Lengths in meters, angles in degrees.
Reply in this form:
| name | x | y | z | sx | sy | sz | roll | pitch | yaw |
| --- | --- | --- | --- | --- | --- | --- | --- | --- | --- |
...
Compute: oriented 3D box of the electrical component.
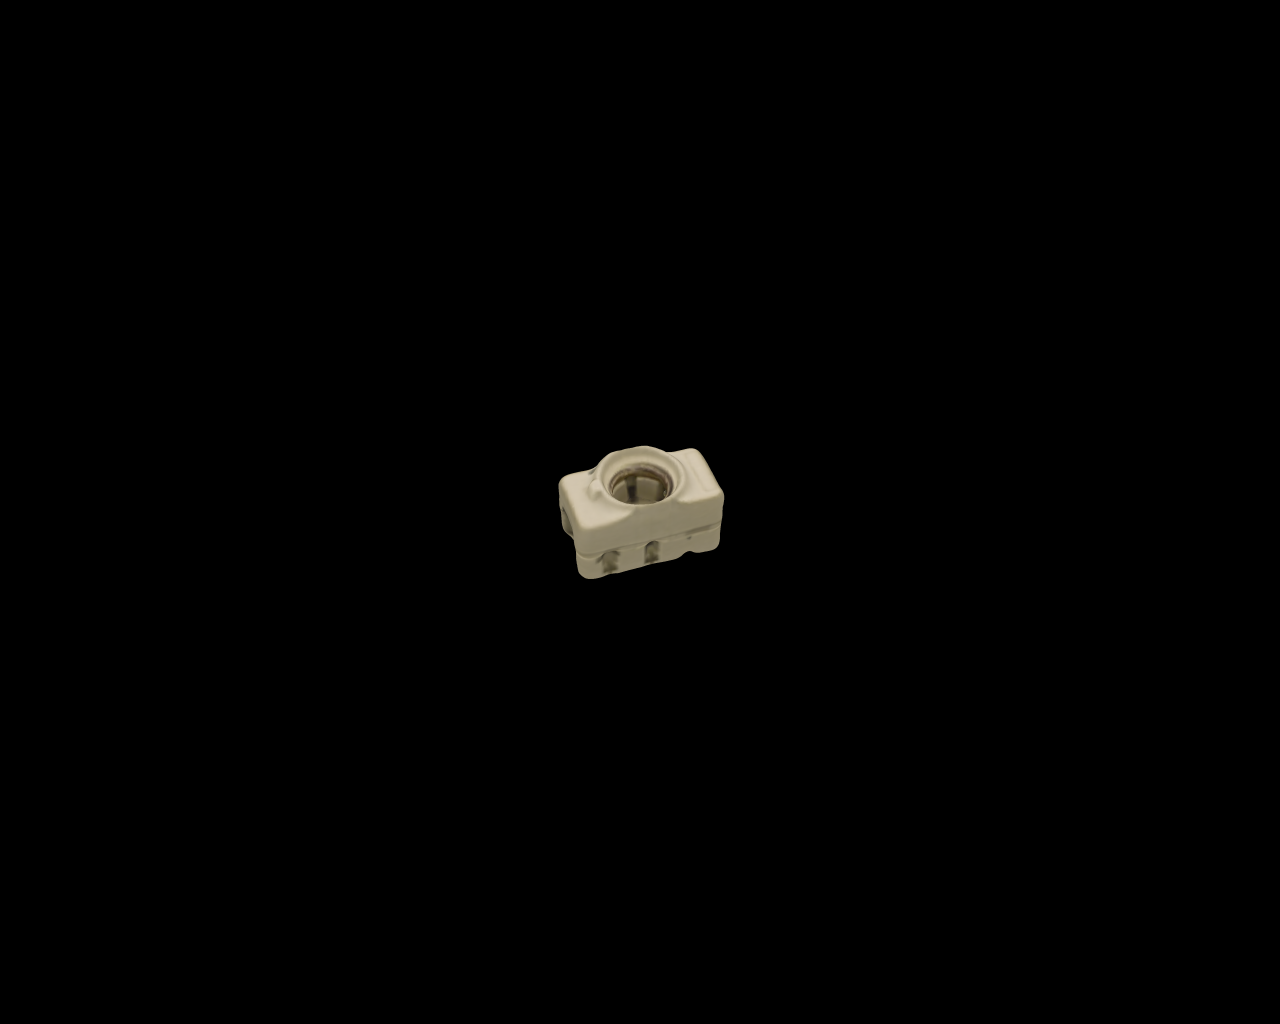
| name | x | y | z | sx | sy | sz | roll | pitch | yaw |
| --- | --- | --- | --- | --- | --- | --- | --- | --- | --- |
| electrical component | 0.001 | -0.003 | 0.650 | 0.089 | 0.055 | 0.050 | -13 | 47 | -12 |
